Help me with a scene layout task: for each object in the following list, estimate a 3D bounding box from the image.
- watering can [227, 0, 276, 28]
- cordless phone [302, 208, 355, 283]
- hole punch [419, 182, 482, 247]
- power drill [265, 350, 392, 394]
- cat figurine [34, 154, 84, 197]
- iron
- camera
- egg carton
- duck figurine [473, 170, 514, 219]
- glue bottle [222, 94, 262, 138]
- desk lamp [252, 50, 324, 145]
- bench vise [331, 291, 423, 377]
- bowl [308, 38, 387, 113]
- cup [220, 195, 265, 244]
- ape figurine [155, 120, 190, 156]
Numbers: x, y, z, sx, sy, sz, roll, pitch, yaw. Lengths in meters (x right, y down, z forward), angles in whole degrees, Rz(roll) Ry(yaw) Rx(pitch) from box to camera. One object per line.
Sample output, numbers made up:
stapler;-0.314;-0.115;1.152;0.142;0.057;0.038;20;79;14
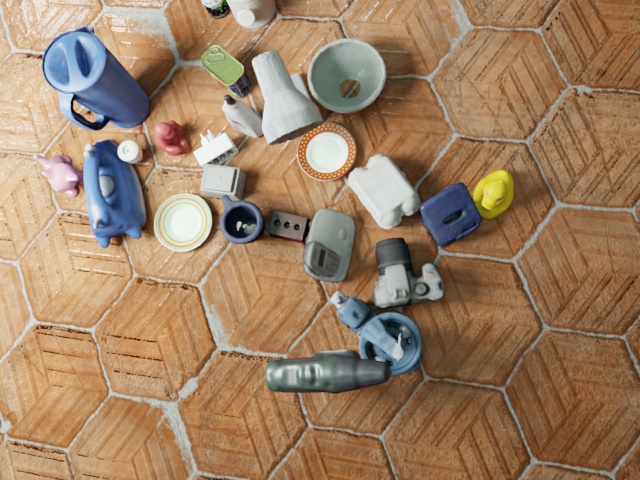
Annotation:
watering can;-0.161;-0.547;1.241;0.101;0.194;0.173;-30;78;2
cordless phone;0.010;0.004;1.128;0.094;0.185;0.148;7;81;9
hole punch;0.265;-0.050;1.151;0.108;0.091;0.101;-31;78;2
power drill;0.021;0.246;1.073;0.229;0.208;0.075;-6;79;7
cat figurine;-0.579;-0.149;1.268;0.127;0.118;0.067;38;87;12
iron;-0.468;-0.121;1.236;0.118;0.141;0.258;-16;79;5
camera;0.168;0.062;1.140;0.143;0.101;0.137;-11;79;6
egg carton;0.134;-0.102;1.189;0.107;0.069;0.150;-37;78;0
duck figurine;0.353;-0.098;1.150;0.077;0.086;0.104;29;85;12
glue bottle;-0.171;-0.268;1.205;0.078;0.173;0.037;22;84;11
desk lamp;-0.072;-0.279;1.173;0.118;0.214;0.203;-23;78;4
bench vise;0.098;0.181;1.068;0.207;0.220;0.121;22;84;11
bowl;0.060;-0.343;1.237;0.167;0.075;0.167;-1;80;8
cup;-0.162;-0.039;1.205;0.091;0.095;0.117;-38;78;0
ape figurine;-0.334;-0.231;1.262;0.076;0.092;0.078;10;82;10
